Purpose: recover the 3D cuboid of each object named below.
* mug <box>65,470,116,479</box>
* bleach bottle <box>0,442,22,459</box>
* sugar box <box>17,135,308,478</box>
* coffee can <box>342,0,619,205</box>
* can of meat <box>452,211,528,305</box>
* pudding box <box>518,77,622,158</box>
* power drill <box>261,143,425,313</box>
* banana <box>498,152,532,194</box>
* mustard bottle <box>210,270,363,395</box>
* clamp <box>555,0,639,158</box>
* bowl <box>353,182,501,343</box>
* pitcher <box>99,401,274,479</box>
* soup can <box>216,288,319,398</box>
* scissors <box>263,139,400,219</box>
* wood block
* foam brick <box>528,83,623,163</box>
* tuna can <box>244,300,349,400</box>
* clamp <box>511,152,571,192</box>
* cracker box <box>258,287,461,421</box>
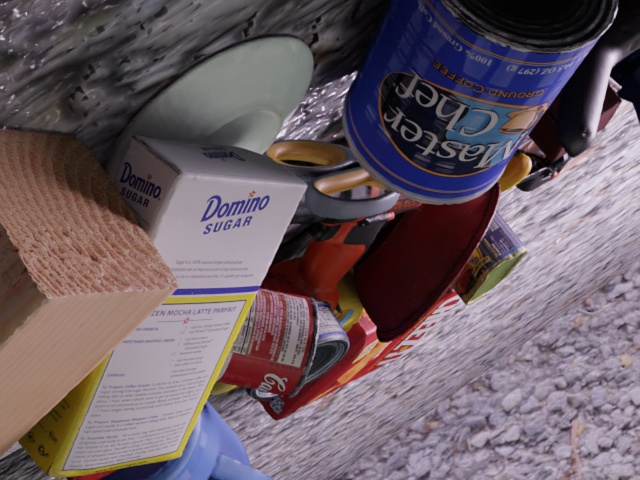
[{"bbox_3d":[-0.141,0.103,0.714,0.117,0.081,0.093,-27,162,-30],"label":"mug"},{"bbox_3d":[-0.224,0.112,0.608,0.250,0.068,0.102,-32,163,-9],"label":"bleach bottle"},{"bbox_3d":[-0.082,0.035,0.542,0.093,0.048,0.176,3,117,-51],"label":"sugar box"},{"bbox_3d":[0.079,-0.097,0.565,0.102,0.103,0.140,-28,162,-27],"label":"coffee can"},{"bbox_3d":[0.147,0.005,1.041,0.057,0.084,0.102,-29,163,-23],"label":"can of meat"},{"bbox_3d":[0.192,-0.114,0.875,0.090,0.039,0.113,-43,163,20],"label":"pudding box"},{"bbox_3d":[-0.005,0.001,0.754,0.184,0.057,0.188,-10,152,-42],"label":"power drill"},{"bbox_3d":[0.124,-0.022,0.958,0.037,0.069,0.198,14,132,-27],"label":"banana"},{"bbox_3d":[-0.020,0.064,0.902,0.191,0.058,0.096,-24,167,-38],"label":"mustard bottle"},{"bbox_3d":[0.172,-0.124,0.687,0.210,0.036,0.165,-39,-152,-11],"label":"clamp"},{"bbox_3d":[0.075,0.002,0.864,0.162,0.055,0.162,-53,-172,10],"label":"bowl"},{"bbox_3d":[-0.122,0.177,0.859,0.149,0.145,0.243,-26,159,-8],"label":"pitcher"},{"bbox_3d":[-0.060,0.059,0.694,0.102,0.068,0.069,15,142,-17],"label":"soup can"},{"bbox_3d":[0.040,-0.052,0.668,0.201,0.096,0.016,-28,136,-54],"label":"scissors"},{"bbox_3d":[-0.176,0.051,0.479,0.206,0.090,0.090,-42,163,22],"label":"wood block"},{"bbox_3d":[0.171,-0.107,0.781,0.051,0.078,0.053,-34,166,-10],"label":"foam brick"},{"bbox_3d":[-0.022,0.082,0.785,0.086,0.034,0.086,-26,157,-12],"label":"tuna can"},{"bbox_3d":[0.208,-0.076,1.017,0.120,0.039,0.171,-34,164,-1],"label":"clamp"},{"bbox_3d":[0.045,0.089,1.089,0.213,0.072,0.164,-18,156,-50],"label":"cracker box"}]
